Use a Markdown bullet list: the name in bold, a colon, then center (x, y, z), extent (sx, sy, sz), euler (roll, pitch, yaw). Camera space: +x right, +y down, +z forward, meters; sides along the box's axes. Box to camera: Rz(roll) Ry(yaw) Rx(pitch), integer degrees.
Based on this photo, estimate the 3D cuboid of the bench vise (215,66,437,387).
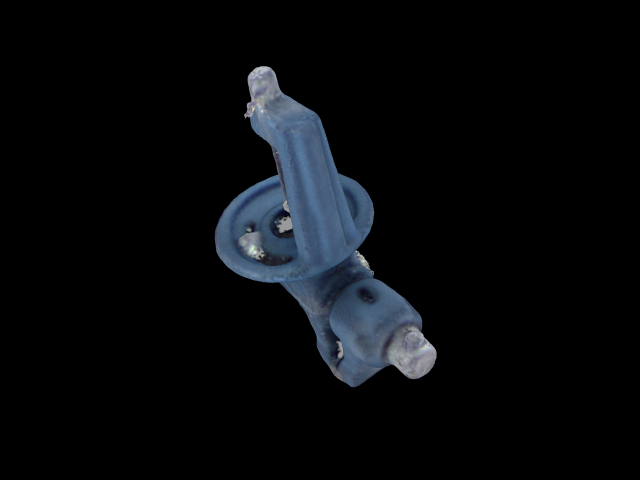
- **bench vise**: center (0.011, -0.007, 0.406), extent (0.207, 0.220, 0.122), euler (29, 61, 18)
